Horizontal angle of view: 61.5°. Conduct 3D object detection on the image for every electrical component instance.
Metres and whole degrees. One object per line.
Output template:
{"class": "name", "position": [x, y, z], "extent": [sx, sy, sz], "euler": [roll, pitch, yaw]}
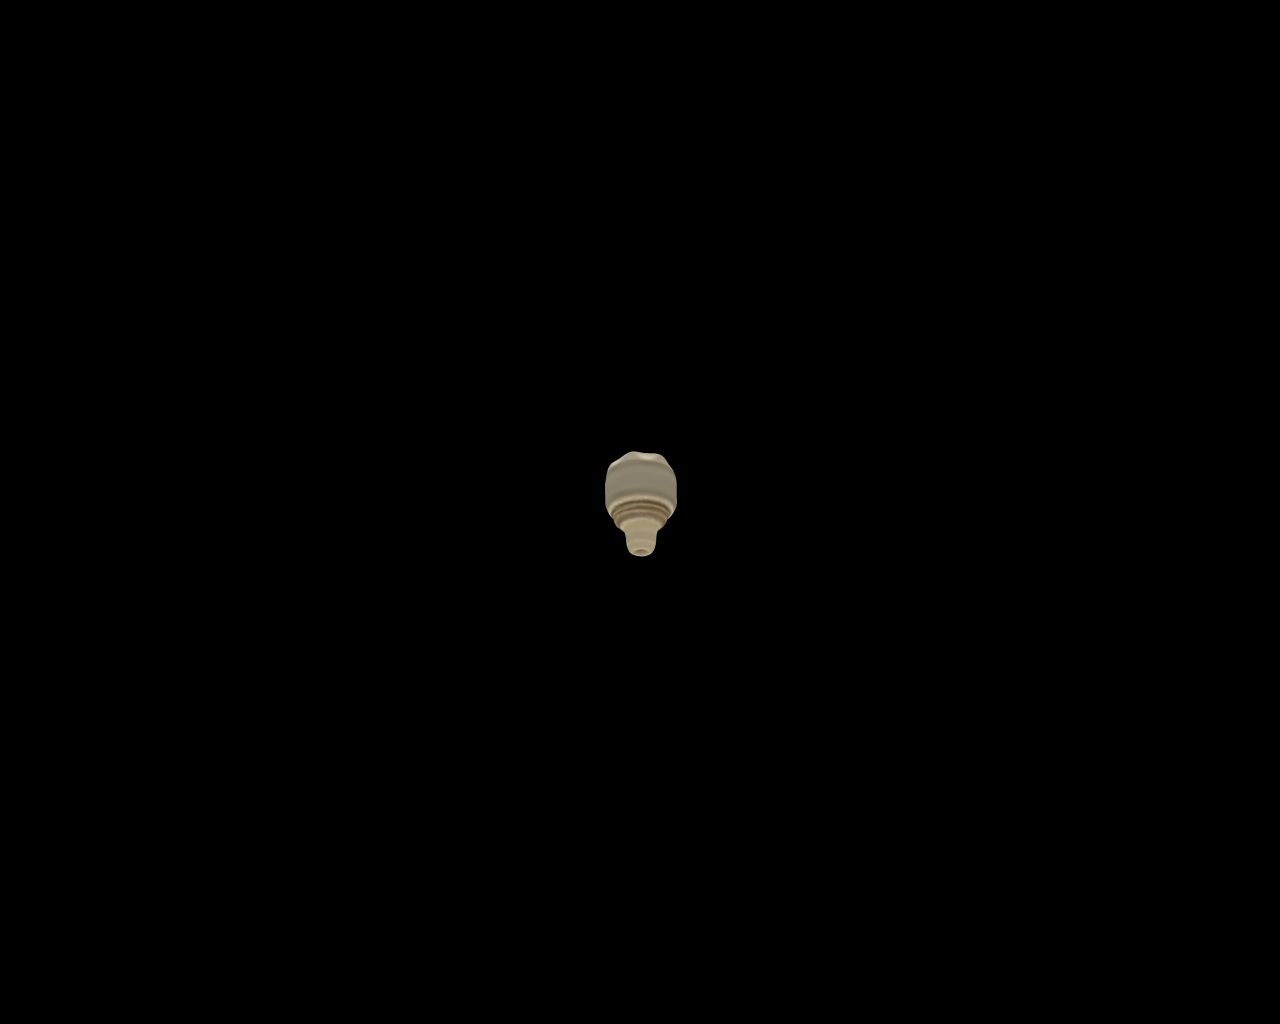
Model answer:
{"class": "electrical component", "position": [0.001, -0.003, 0.650], "extent": [0.043, 0.062, 0.043], "euler": [0, -27, 0]}
